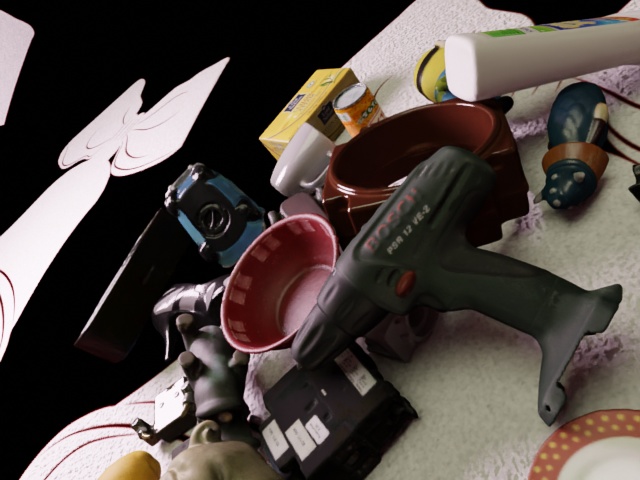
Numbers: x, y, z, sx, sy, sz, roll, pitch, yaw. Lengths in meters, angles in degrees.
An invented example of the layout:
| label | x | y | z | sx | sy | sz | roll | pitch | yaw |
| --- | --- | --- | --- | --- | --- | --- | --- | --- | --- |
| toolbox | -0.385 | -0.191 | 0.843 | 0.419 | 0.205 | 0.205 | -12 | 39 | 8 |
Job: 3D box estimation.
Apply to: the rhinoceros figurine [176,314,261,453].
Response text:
| label | x | y | z | sx | sy | sz | roll | pitch | yaw |
| --- | --- | --- | --- | --- | --- | --- | --- | --- | --- |
| rhinoceros figurine | -0.112 | 0.158 | 0.575 | 0.073 | 0.112 | 0.190 | -5 | 34 | -16 |

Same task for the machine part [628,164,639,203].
| label | x | y | z | sx | sy | sz | roll | pitch | yaw |
| --- | --- | --- | --- | --- | --- | --- | --- | --- | --- |
| machine part | 0.305 | -0.024 | 0.434 | 0.084 | 0.039 | 0.139 | -12 | 42 | 23 |

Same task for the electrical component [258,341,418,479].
| label | x | y | z | sx | sy | sz | roll | pitch | yaw |
| --- | --- | --- | --- | --- | --- | --- | --- | --- | --- |
| electrical component | 0.007 | 0.164 | 0.501 | 0.134 | 0.058 | 0.115 | -43 | 33 | -1 |

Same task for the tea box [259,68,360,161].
| label | x | y | z | sx | sy | sz | roll | pitch | yaw |
| --- | --- | --- | --- | --- | --- | --- | --- | --- | --- |
| tea box | -0.009 | -0.205 | 0.899 | 0.098 | 0.068 | 0.169 | 17 | 66 | 50 |

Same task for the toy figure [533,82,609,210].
| label | x | y | z | sx | sy | sz | roll | pitch | yaw |
| --- | --- | --- | --- | --- | --- | --- | --- | --- | --- |
| toy figure | 0.254 | -0.090 | 0.533 | 0.058 | 0.064 | 0.154 | 16 | 63 | 8 |

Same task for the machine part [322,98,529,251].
| label | x | y | z | sx | sy | sz | roll | pitch | yaw |
| --- | --- | --- | --- | --- | --- | --- | --- | --- | --- |
| machine part | 0.109 | -0.071 | 0.583 | 0.202 | 0.087 | 0.201 | -13 | 32 | 17 |

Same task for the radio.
| label | x | y | z | sx | sy | sz | roll | pitch | yaw |
| --- | --- | --- | --- | --- | --- | --- | --- | --- | --- |
| radio | -0.285 | 0.073 | 0.833 | 0.131 | 0.073 | 0.229 | -32 | 29 | 53 |

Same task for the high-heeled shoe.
| label | x | y | z | sx | sy | sz | roll | pitch | yaw |
| --- | --- | --- | --- | --- | --- | --- | --- | --- | --- |
| high-heeled shoe | -0.130 | 0.068 | 0.716 | 0.249 | 0.086 | 0.145 | -33 | 32 | 16 |

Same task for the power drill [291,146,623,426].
| label | x | y | z | sx | sy | sz | roll | pitch | yaw |
| --- | --- | --- | --- | --- | --- | --- | --- | --- | --- |
| power drill | 0.107 | 0.055 | 0.431 | 0.208 | 0.086 | 0.232 | 32 | 93 | 31 |

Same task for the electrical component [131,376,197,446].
| label | x | y | z | sx | sy | sz | roll | pitch | yaw |
| --- | --- | --- | --- | --- | --- | --- | --- | --- | --- |
| electrical component | -0.176 | 0.202 | 0.647 | 0.102 | 0.045 | 0.078 | -33 | 37 | 13 |

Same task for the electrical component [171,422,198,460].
| label | x | y | z | sx | sy | sz | roll | pitch | yaw |
| --- | --- | --- | --- | --- | --- | --- | --- | --- | --- |
| electrical component | -0.138 | 0.239 | 0.592 | 0.063 | 0.021 | 0.094 | -36 | 36 | 10 |

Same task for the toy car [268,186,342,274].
| label | x | y | z | sx | sy | sz | roll | pitch | yaw |
| --- | --- | --- | --- | --- | --- | --- | --- | --- | --- |
| toy car | -0.001 | -0.002 | 0.689 | 0.089 | 0.053 | 0.202 | -27 | 37 | -8 |

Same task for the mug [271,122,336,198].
| label | x | y | z | sx | sy | sz | roll | pitch | yaw |
| --- | --- | --- | --- | --- | --- | --- | --- | --- | --- |
| mug | -0.017 | -0.104 | 0.800 | 0.107 | 0.080 | 0.110 | -51 | 42 | 7 |

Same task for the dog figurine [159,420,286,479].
| label | x | y | z | sx | sy | sz | roll | pitch | yaw |
| --- | --- | --- | --- | --- | --- | --- | --- | --- | --- |
| dog figurine | -0.025 | 0.217 | 0.409 | 0.191 | 0.121 | 0.172 | -20 | 79 | 23 |

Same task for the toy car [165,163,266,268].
| label | x | y | z | sx | sy | sz | roll | pitch | yaw |
| --- | --- | --- | --- | --- | --- | --- | --- | --- | --- |
| toy car | -0.152 | -0.036 | 0.821 | 0.109 | 0.162 | 0.103 | -47 | -10 | 4 |

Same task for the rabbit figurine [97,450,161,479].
| label | x | y | z | sx | sy | sz | roll | pitch | yaw |
| --- | --- | --- | --- | --- | --- | --- | --- | --- | --- |
| rabbit figurine | -0.207 | 0.298 | 0.545 | 0.162 | 0.121 | 0.173 | -46 | 20 | 11 |

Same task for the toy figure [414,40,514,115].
| label | x | y | z | sx | sy | sz | roll | pitch | yaw |
| --- | --- | --- | --- | --- | --- | --- | --- | --- | --- |
| toy figure | 0.180 | -0.206 | 0.708 | 0.089 | 0.082 | 0.180 | -30 | 39 | 13 |
